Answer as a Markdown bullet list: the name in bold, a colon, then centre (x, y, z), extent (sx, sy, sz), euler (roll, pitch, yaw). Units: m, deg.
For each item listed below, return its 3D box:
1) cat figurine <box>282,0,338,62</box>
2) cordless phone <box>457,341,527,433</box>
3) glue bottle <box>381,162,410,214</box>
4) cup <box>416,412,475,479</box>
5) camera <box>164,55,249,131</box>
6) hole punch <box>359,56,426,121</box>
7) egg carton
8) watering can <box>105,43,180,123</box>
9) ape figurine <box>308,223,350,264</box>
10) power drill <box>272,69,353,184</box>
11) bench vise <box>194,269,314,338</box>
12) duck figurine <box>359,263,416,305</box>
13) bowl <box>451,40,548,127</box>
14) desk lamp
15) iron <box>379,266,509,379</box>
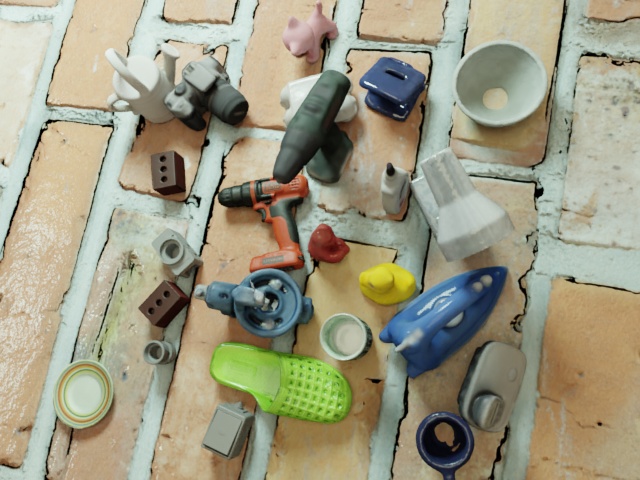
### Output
- **cat figurine**: centre (-0.028, -0.415, 1.139), extent (0.067, 0.118, 0.128), euler (33, 87, 16)
- **cordless phone**: centre (0.277, 0.233, 0.907), extent (0.094, 0.185, 0.148), euler (16, 82, 15)
- **glue bottle**: centre (0.129, -0.102, 1.013), extent (0.037, 0.173, 0.078), euler (15, 82, 15)
- **cup**: centre (0.208, 0.341, 0.946), extent (0.091, 0.095, 0.118), euler (-9, 77, 10)
- **camera**: centre (-0.224, -0.286, 1.162), extent (0.136, 0.101, 0.143), euler (40, 89, 16)
- **hole punch**: centre (0.139, -0.300, 1.095), extent (0.108, 0.091, 0.101), euler (29, 86, 16)
- **egg carton**: centre (-0.004, -0.271, 1.130), extent (0.150, 0.069, 0.107), euler (-13, 76, 9)
- **watering can**: centre (-0.357, -0.325, 1.149), extent (0.100, 0.194, 0.173), euler (32, 86, 16)
- **ape figurine**: centre (0.010, 0.004, 1.058), extent (0.076, 0.092, 0.078), euler (-12, 76, 9)
- **power drill**: centre (-0.003, -0.179, 1.038), extent (0.075, 0.209, 0.230), euler (21, 83, 15)
- **bench vise**: centre (-0.130, 0.114, 0.997), extent (0.207, 0.220, 0.121), euler (-10, 76, 10)
- **duck figurine**: centre (0.118, 0.075, 1.024), extent (0.104, 0.086, 0.077), euler (4, 79, 13)
- **bowl**: centre (0.329, -0.277, 1.060), extent (0.167, 0.075, 0.167), euler (-2, 78, 11)
- **desk lamp**: centre (0.226, -0.057, 0.963), extent (0.118, 0.214, 0.203), euler (-27, 74, 5)
- **iron**: centre (0.221, 0.117, 0.965), extent (0.258, 0.141, 0.118), euler (-40, 74, 1)
